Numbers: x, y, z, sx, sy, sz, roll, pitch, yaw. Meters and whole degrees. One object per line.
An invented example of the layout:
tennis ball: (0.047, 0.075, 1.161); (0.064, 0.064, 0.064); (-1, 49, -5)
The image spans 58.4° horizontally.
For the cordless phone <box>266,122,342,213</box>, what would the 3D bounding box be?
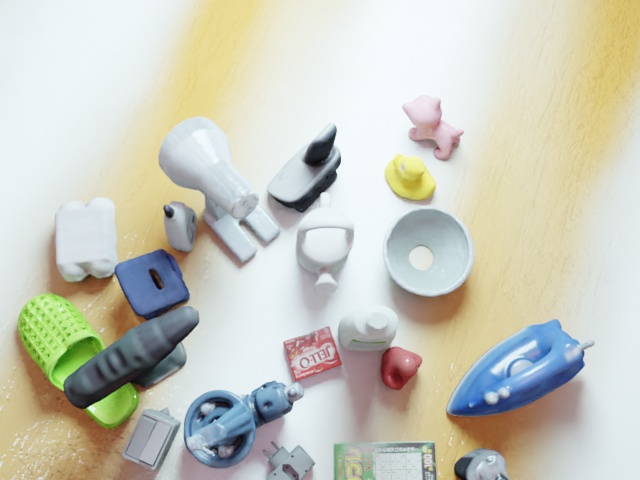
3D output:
cordless phone: (-0.026, -0.135, 1.017); (0.094, 0.185, 0.148); (38, 78, 6)

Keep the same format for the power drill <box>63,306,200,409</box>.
power drill: (-0.281, 0.184, 0.918); (0.230, 0.208, 0.075); (-33, 80, -10)

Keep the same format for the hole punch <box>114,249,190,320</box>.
hole punch: (-0.292, 0.073, 1.003); (0.101, 0.091, 0.108); (-29, 80, -9)

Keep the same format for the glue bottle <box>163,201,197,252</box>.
glue bottle: (-0.246, -0.033, 0.988); (0.037, 0.173, 0.078); (7, 77, -1)

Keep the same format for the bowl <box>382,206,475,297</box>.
bowl: (0.191, 0.026, 1.048); (0.167, 0.075, 0.167); (1, 77, -3)

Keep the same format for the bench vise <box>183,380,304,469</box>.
bench vise: (-0.132, 0.272, 0.900); (0.207, 0.219, 0.121); (-42, 82, -11)

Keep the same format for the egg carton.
egg carton: (-0.416, -0.001, 1.025); (0.107, 0.069, 0.150); (-8, 78, -5)

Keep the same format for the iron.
iron: (0.341, 0.234, 0.974); (0.258, 0.141, 0.118); (-29, 80, -9)

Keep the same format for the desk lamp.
desk lamp: (-0.165, -0.086, 0.984); (0.118, 0.213, 0.203); (-41, 82, -11)

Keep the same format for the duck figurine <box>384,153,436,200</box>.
duck figurine: (0.175, -0.125, 1.076); (0.104, 0.086, 0.077); (35, 78, 5)

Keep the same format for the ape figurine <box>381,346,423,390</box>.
ape figurine: (0.144, 0.220, 0.992); (0.078, 0.092, 0.076); (-18, 78, -7)

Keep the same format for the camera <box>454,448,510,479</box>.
camera: (0.260, 0.438, 0.943); (0.137, 0.101, 0.143); (-20, 79, -7)

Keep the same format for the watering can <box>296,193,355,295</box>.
watering can: (0.011, 0.003, 0.982); (0.101, 0.194, 0.173); (-21, 79, -7)

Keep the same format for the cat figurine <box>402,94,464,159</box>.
cat figurine: (0.216, -0.226, 1.085); (0.127, 0.118, 0.067); (34, 78, 5)
